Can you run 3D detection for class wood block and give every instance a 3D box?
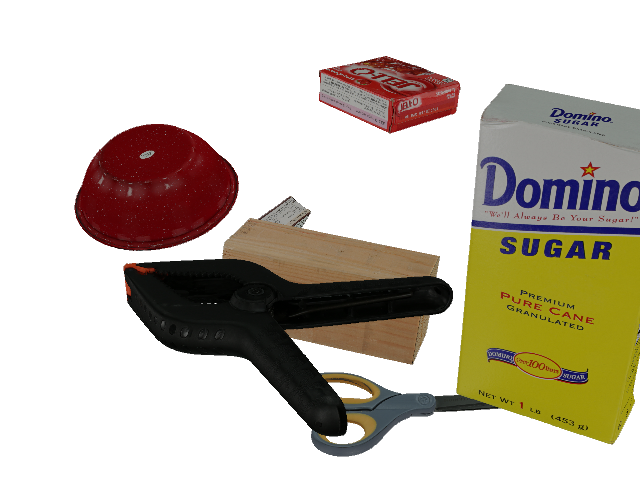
[{"bbox_3d":[0.008,0.050,1.094,0.206,0.091,0.090,12,22,12],"label":"wood block"}]

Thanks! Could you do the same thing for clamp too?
[{"bbox_3d":[-0.030,0.045,0.675,0.210,0.036,0.164,16,31,31],"label":"clamp"}]

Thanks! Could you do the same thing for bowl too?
[{"bbox_3d":[-0.162,-0.063,1.025,0.162,0.055,0.162,-4,43,3],"label":"bowl"}]

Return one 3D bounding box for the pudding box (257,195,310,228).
[{"bbox_3d":[-0.066,0.005,1.282,0.039,0.090,0.113,35,32,7],"label":"pudding box"}]

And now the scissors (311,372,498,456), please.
[{"bbox_3d":[0.077,0.151,0.896,0.202,0.016,0.096,8,39,6],"label":"scissors"}]

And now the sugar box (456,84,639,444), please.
[{"bbox_3d":[0.123,0.015,0.547,0.093,0.176,0.048,15,38,23],"label":"sugar box"}]

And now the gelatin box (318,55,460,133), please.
[{"bbox_3d":[0.054,-0.118,0.845,0.073,0.030,0.089,-19,33,-35],"label":"gelatin box"}]
